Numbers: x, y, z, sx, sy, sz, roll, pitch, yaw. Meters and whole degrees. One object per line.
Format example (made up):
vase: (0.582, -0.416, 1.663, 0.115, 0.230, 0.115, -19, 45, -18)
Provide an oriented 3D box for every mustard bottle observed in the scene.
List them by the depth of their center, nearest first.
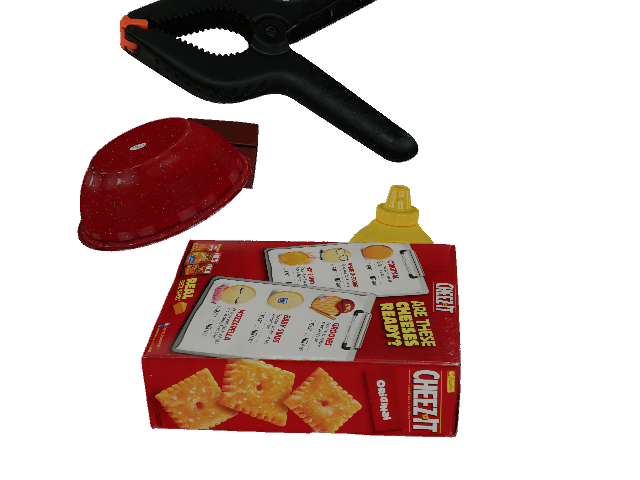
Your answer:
mustard bottle: (0.067, 0.041, 1.034, 0.096, 0.192, 0.058, 4, 17, -4)

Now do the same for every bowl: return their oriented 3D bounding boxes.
bowl: (-0.142, -0.058, 0.902, 0.162, 0.055, 0.162, -18, 28, 10)

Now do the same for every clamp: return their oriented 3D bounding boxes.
clamp: (-0.029, -0.124, 0.728, 0.209, 0.164, 0.036, -2, -27, -11)

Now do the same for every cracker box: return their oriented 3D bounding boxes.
cracker box: (-0.007, 0.068, 0.783, 0.214, 0.072, 0.164, 1, 29, 5)

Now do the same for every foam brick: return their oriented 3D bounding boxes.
foam brick: (-0.104, -0.090, 1.102, 0.078, 0.051, 0.053, 5, 31, -2)
